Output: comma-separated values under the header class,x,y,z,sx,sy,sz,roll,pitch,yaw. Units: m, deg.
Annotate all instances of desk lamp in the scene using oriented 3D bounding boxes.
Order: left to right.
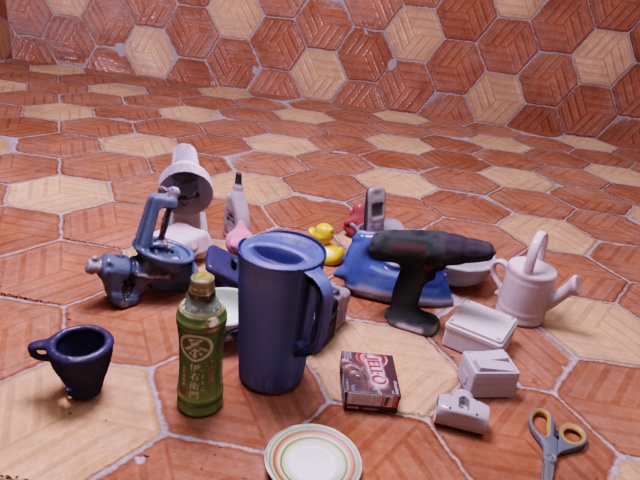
class,x,y,z,sx,sy,sz,roll,pitch,yaw
desk lamp,-0.313,-0.104,1.328,0.118,0.213,0.203,0,26,-15

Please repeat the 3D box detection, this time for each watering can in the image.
class,x,y,z,sx,sy,sz,roll,pitch,yaw
watering can,0.437,0.074,1.167,0.172,0.194,0.101,12,26,11

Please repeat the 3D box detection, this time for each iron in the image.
class,x,y,z,sx,sy,sz,roll,pitch,yaw
iron,0.166,0.050,1.210,0.258,0.141,0.119,12,26,10

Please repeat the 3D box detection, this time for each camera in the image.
class,x,y,z,sx,sy,sz,roll,pitch,yaw
camera,-0.029,0.120,1.060,0.136,0.101,0.143,17,27,20

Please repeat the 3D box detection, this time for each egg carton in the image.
class,x,y,z,sx,sy,sz,roll,pitch,yaw
egg carton,-0.310,0.017,1.243,0.107,0.069,0.151,19,28,24

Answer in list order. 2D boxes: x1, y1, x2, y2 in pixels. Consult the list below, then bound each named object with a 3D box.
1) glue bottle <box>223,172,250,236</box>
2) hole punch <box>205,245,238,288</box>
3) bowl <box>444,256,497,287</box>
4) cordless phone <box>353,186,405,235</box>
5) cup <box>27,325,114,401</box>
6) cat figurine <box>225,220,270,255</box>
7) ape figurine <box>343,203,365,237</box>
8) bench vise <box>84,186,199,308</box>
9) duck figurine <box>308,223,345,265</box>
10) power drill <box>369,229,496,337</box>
class,x,y,z,sx,sy,sz,roll,pitch,yaw
glue bottle,-0.196,-0.079,1.352,0.037,0.173,0.077,-18,35,-42
hole punch,-0.182,0.065,1.149,0.101,0.091,0.108,3,25,-8
bowl,0.310,0.060,1.303,0.167,0.075,0.167,6,25,-2
cordless phone,0.153,-0.040,1.346,0.148,0.185,0.093,-14,32,-37
cup,-0.363,0.187,0.842,0.118,0.095,0.091,2,26,-11
cat figurine,-0.155,0.012,1.236,0.128,0.118,0.067,-18,35,-42
ape figurine,0.099,-0.053,1.468,0.078,0.092,0.076,-2,27,-18
bench vise,-0.321,0.014,1.070,0.121,0.220,0.208,23,30,31
duck figurine,0.012,0.005,1.331,0.104,0.086,0.078,21,29,28
power drill,0.200,0.073,1.092,0.229,0.208,0.076,15,27,17
